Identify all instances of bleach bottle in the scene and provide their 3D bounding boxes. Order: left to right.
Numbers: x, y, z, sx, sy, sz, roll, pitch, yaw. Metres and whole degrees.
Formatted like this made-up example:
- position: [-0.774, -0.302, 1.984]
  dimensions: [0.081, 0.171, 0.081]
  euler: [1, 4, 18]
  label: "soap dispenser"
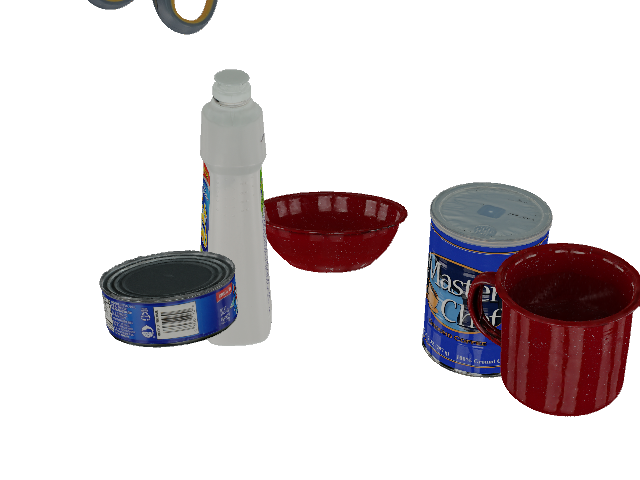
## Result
- position: [-0.076, -0.032, 0.927]
  dimensions: [0.068, 0.251, 0.102]
  euler: [-3, 35, -7]
  label: "bleach bottle"

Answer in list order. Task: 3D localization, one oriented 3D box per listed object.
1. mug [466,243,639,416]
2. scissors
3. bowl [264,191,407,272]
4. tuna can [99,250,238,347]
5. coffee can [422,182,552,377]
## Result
- position: [0.150, 0.057, 0.704]
  dimensions: [0.117, 0.081, 0.093]
  euler: [17, 38, 29]
  label: "mug"
- position: [-0.117, -0.222, 0.669]
  dimensions: [0.096, 0.202, 0.016]
  euler: [-10, -10, -23]
  label: "scissors"
- position: [0.010, -0.006, 1.111]
  dimensions: [0.162, 0.055, 0.162]
  euler: [0, 16, 0]
  label: "bowl"
- position: [-0.095, 0.036, 0.679]
  dimensions: [0.086, 0.034, 0.086]
  euler: [-4, 19, 1]
  label: "tuna can"
- position: [0.144, 0.034, 0.938]
  dimensions: [0.103, 0.140, 0.103]
  euler: [0, 31, 0]
  label: "coffee can"
